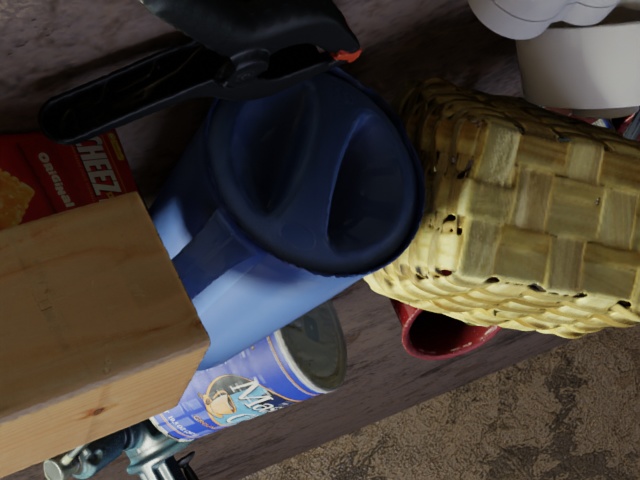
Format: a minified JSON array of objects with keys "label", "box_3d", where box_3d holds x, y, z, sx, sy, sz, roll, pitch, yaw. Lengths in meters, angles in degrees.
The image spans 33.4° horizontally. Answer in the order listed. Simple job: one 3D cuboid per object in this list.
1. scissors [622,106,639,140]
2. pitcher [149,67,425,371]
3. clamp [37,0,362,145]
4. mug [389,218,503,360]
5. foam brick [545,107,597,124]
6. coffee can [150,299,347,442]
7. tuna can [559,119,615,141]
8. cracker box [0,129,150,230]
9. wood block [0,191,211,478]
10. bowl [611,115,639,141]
[{"label":"scissors","box_3d":[0.235,-0.142,0.688,0.096,0.016,0.202,14,119,-48]},{"label":"pitcher","box_3d":[-0.056,0.006,0.665,0.149,0.145,0.243,8,154,-25]},{"label":"clamp","box_3d":[-0.043,-0.097,0.509,0.171,0.039,0.120,-21,171,-33]},{"label":"mug","box_3d":[0.105,0.029,0.851,0.117,0.081,0.093,-36,138,16]},{"label":"foam brick","box_3d":[0.196,-0.122,0.751,0.051,0.053,0.078,-7,158,-47]},{"label":"coffee can","box_3d":[-0.064,0.091,0.846,0.140,0.103,0.102,-23,166,24]},{"label":"tuna can","box_3d":[0.207,-0.080,0.846,0.034,0.086,0.086,-27,165,2]},{"label":"cracker box","box_3d":[-0.220,0.017,0.562,0.213,0.072,0.164,-10,159,-43]},{"label":"wood block","box_3d":[-0.168,0.062,0.491,0.205,0.090,0.091,-19,159,-28]},{"label":"bowl","box_3d":[0.292,-0.135,0.846,0.162,0.055,0.162,-22,165,-7]}]
